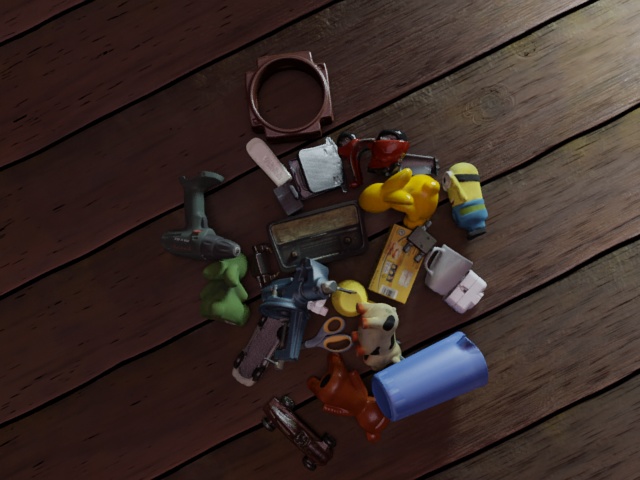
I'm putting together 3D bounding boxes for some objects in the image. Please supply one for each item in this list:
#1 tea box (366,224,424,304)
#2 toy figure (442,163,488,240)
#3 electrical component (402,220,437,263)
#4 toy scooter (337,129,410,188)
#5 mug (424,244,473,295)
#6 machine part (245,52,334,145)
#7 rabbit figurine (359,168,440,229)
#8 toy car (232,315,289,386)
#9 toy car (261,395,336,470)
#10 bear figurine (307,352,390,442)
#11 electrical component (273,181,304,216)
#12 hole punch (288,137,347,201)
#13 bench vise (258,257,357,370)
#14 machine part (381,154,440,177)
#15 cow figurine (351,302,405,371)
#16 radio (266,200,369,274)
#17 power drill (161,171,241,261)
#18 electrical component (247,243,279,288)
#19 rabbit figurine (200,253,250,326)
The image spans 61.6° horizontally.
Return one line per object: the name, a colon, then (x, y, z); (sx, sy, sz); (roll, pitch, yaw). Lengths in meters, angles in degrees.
tea box: (0.186, 0.056, 1.282); (0.098, 0.068, 0.169); (24, 88, 0)
toy figure: (0.351, -0.094, 1.278); (0.089, 0.082, 0.180); (-16, 80, -18)
electrical component: (0.236, 0.002, 1.239); (0.063, 0.021, 0.094); (40, 86, 1)
toy scooter: (0.121, -0.190, 1.276); (0.184, 0.075, 0.135); (2, 86, 26)
mug: (0.290, 0.071, 1.268); (0.109, 0.081, 0.107); (26, 99, -28)
machine part: (-0.074, -0.339, 1.292); (0.201, 0.087, 0.201); (-7, 87, 2)
rabbit figurine: (0.178, -0.093, 1.229); (0.173, 0.162, 0.122); (-1, 81, -7)
toy car: (-0.139, 0.254, 1.293); (0.073, 0.056, 0.201); (31, 88, 8)
toy car: (-0.052, 0.461, 1.287); (0.202, 0.053, 0.089); (43, 93, 1)
bear figurine: (0.082, 0.372, 1.269); (0.196, 0.132, 0.120); (36, 90, -16)
electrical component: (-0.073, -0.096, 1.268); (0.048, 0.119, 0.075); (-31, 91, 0)
hole punch: (-0.007, -0.163, 1.295); (0.116, 0.092, 0.142); (-17, 85, -26)
bench vise: (-0.053, 0.167, 1.191); (0.224, 0.128, 0.240); (-6, 62, 32)
machine part: (0.221, -0.183, 1.301); (0.139, 0.039, 0.084); (7, 84, 9)
cow figurine: (0.140, 0.227, 1.243); (0.127, 0.086, 0.194); (-3, 128, -8)
radio: (-0.003, -0.004, 1.286); (0.230, 0.073, 0.131); (-15, 88, 2)
power drill: (-0.271, -0.052, 1.261); (0.232, 0.086, 0.207); (-5, 83, 33)
electrical component: (-0.136, 0.060, 1.291); (0.045, 0.078, 0.102); (-15, 82, -27)
rabbit figurine: (-0.225, 0.102, 1.264); (0.121, 0.159, 0.170); (11, 73, 11)
